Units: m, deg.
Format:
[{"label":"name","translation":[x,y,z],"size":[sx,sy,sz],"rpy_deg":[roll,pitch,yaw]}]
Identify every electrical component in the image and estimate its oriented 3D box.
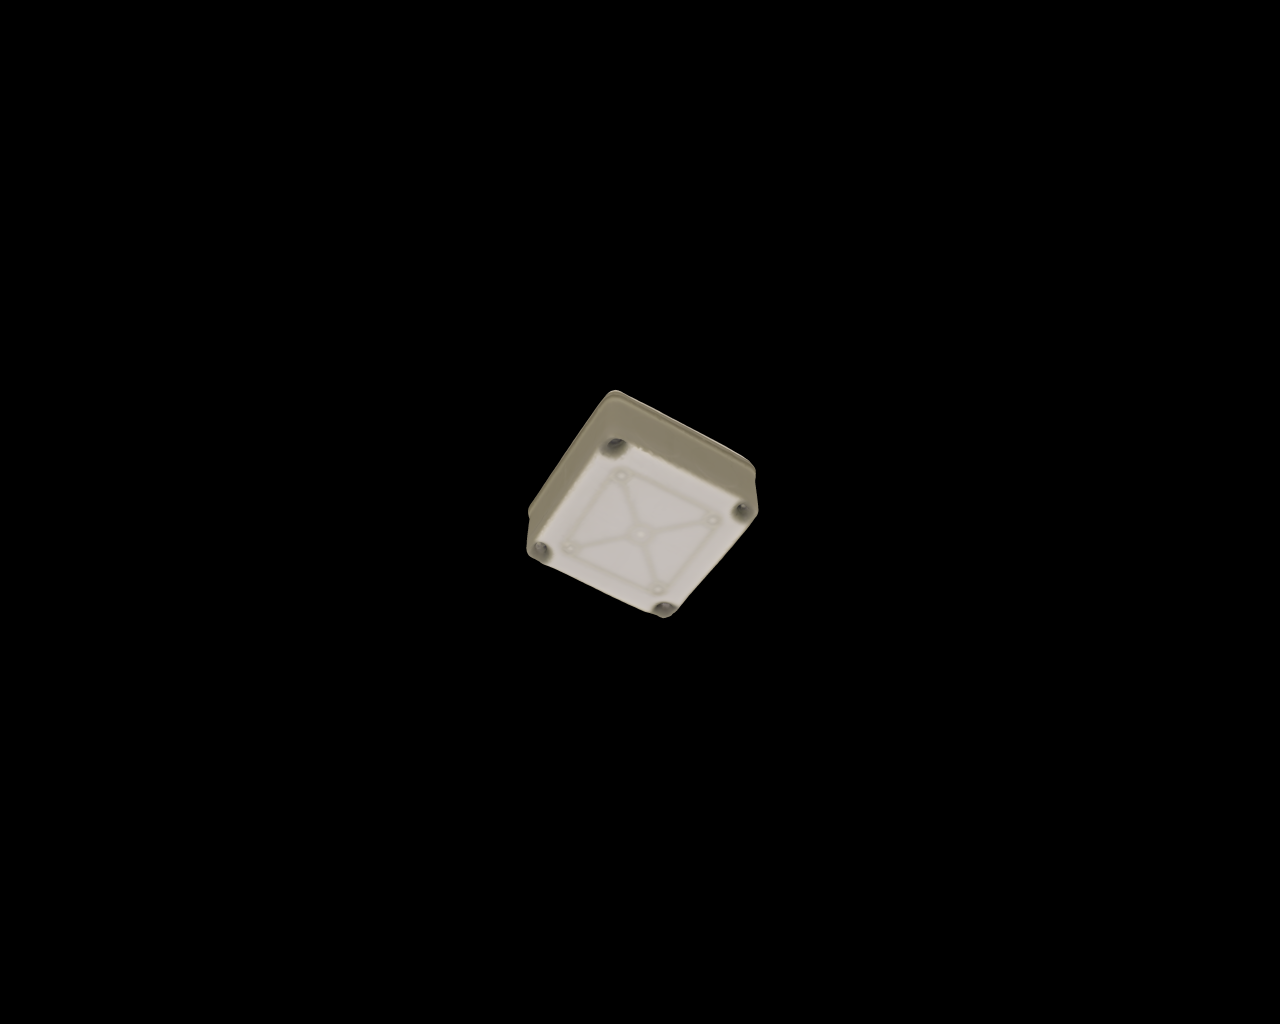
[{"label":"electrical component","translation":[0.001,-0.003,0.650],"size":[0.109,0.108,0.056],"rpy_deg":[27,32,-18]}]
